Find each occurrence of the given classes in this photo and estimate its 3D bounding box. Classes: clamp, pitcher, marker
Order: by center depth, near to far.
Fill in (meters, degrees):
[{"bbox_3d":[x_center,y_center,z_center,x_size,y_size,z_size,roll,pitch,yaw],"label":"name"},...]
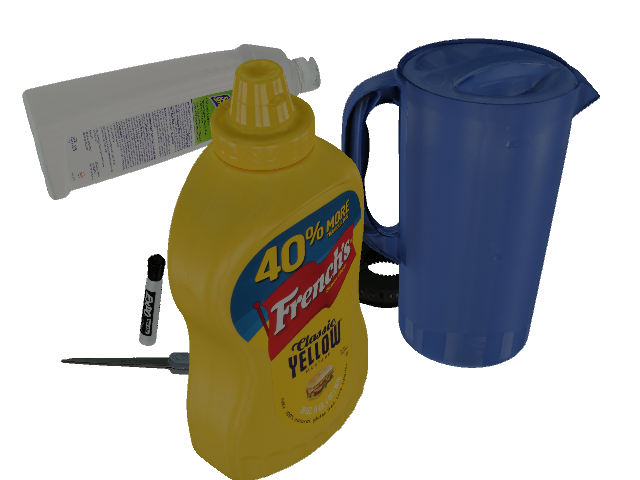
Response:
[{"bbox_3d":[0.109,-0.026,0.830,0.149,0.243,0.144,24,37,34],"label":"pitcher"},{"bbox_3d":[0.028,0.037,1.071,0.210,0.164,0.036,3,-44,-1],"label":"clamp"},{"bbox_3d":[-0.181,0.064,1.152,0.020,0.121,0.020,8,37,-6],"label":"marker"}]

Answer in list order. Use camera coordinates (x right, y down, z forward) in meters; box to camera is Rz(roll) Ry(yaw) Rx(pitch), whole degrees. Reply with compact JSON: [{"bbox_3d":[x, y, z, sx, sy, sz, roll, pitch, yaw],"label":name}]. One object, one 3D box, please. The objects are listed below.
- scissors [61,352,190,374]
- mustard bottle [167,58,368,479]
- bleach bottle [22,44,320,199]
[{"bbox_3d":[-0.099,0.092,0.870,0.202,0.016,0.096,7,22,15],"label":"scissors"},{"bbox_3d":[-0.020,0.011,0.458,0.058,0.192,0.096,30,48,34],"label":"mustard bottle"},{"bbox_3d":[-0.122,-0.112,0.926,0.250,0.068,0.103,-15,-31,-13],"label":"bleach bottle"}]
